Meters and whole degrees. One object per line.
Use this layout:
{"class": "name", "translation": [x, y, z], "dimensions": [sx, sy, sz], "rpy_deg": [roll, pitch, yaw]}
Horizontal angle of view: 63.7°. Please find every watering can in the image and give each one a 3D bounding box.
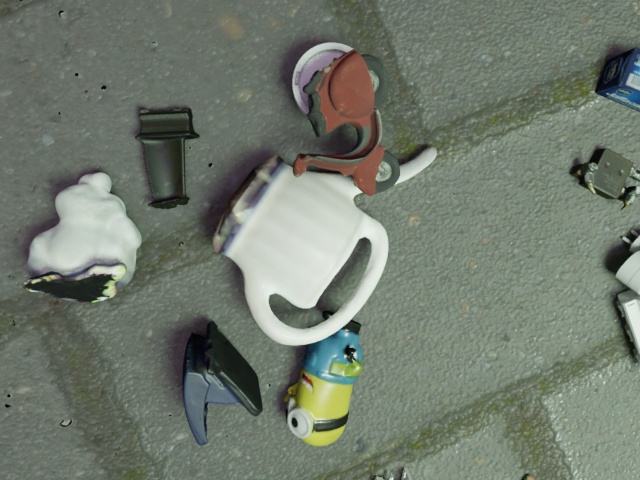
{"class": "watering can", "translation": [0.002, -0.035, 0.698], "dimensions": [0.224, 0.103, 0.352], "rpy_deg": [33, 74, -3]}

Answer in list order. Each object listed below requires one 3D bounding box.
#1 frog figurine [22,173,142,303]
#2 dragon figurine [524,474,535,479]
{"class": "frog figurine", "translation": [-0.309, -0.004, 0.678], "dimensions": [0.137, 0.120, 0.163], "rpy_deg": [-17, 58, 4]}
{"class": "dragon figurine", "translation": [0.370, 0.555, 0.760], "dimensions": [0.242, 0.122, 0.410], "rpy_deg": [-9, 91, 12]}
